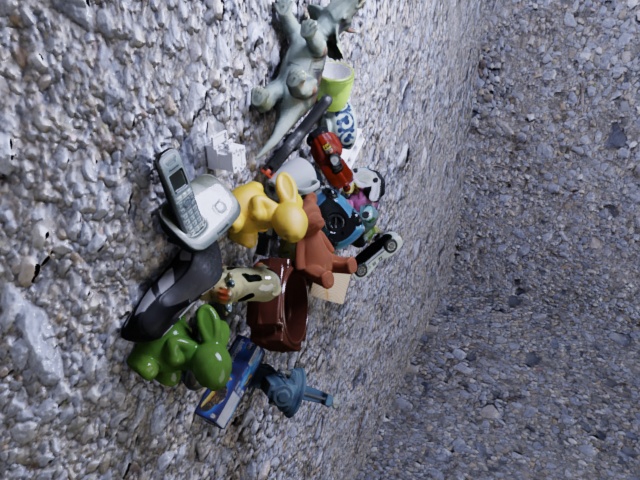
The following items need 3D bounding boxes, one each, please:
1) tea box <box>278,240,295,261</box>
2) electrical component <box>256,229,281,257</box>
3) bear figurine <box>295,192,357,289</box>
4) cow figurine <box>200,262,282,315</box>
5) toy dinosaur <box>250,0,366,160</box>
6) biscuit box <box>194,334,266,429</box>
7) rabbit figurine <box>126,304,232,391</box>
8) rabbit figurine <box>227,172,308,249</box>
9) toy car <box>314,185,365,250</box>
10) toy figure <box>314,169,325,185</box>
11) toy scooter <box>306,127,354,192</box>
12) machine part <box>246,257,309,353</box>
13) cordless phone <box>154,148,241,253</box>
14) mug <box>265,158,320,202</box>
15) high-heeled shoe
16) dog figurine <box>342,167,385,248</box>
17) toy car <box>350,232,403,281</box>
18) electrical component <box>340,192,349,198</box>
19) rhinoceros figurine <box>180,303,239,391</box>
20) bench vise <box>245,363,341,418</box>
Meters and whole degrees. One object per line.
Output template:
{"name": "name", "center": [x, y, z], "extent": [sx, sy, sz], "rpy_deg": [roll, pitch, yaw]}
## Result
{"name": "tea box", "center": [-0.033, 0.001, 1.384], "extent": [0.169, 0.068, 0.098], "rpy_deg": [-12, 116, -63]}
{"name": "electrical component", "center": [-0.109, -0.025, 1.187], "extent": [0.048, 0.075, 0.119], "rpy_deg": [-20, 119, -62]}
{"name": "bear figurine", "center": [-0.006, -0.004, 1.231], "extent": [0.120, 0.132, 0.195], "rpy_deg": [-25, 116, -40]}
{"name": "cow figurine", "center": [-0.162, 0.093, 1.068], "extent": [0.195, 0.127, 0.085], "rpy_deg": [3, 101, -42]}
{"name": "toy dinosaur", "center": [-0.039, -0.337, 1.100], "extent": [0.404, 0.131, 0.192], "rpy_deg": [-67, 157, 1]}
{"name": "biscuit box", "center": [-0.201, 0.319, 1.222], "extent": [0.202, 0.063, 0.059], "rpy_deg": [-62, 153, -27]}
{"name": "rabbit figurine", "center": [-0.222, 0.202, 0.959], "extent": [0.159, 0.170, 0.121], "rpy_deg": [-62, 155, -24]}
{"name": "rabbit figurine", "center": [-0.094, -0.049, 1.082], "extent": [0.162, 0.173, 0.121], "rpy_deg": [-56, 147, -27]}
{"name": "toy car", "center": [0.029, -0.061, 1.333], "extent": [0.109, 0.161, 0.103], "rpy_deg": [-40, -167, 5]}
{"name": "toy figure", "center": [-0.012, -0.132, 1.356], "extent": [0.154, 0.064, 0.058], "rpy_deg": [56, 16, -67]}
{"name": "toy scooter", "center": [0.032, -0.186, 1.305], "extent": [0.075, 0.135, 0.183], "rpy_deg": [-30, 162, 0]}
{"name": "machine part", "center": [-0.091, 0.154, 1.260], "extent": [0.200, 0.087, 0.201], "rpy_deg": [53, 39, -62]}
{"name": "cordless phone", "center": [-0.215, -0.086, 0.903], "extent": [0.146, 0.089, 0.184], "rpy_deg": [-51, 144, -42]}
{"name": "mug", "center": [-0.062, -0.123, 1.198], "extent": [0.107, 0.110, 0.080], "rpy_deg": [-34, 141, -38]}
{"name": "high-heeled shoe", "center": [-0.260, 0.079, 0.954], "extent": [0.086, 0.145, 0.249], "rpy_deg": [54, 21, -25]}
{"name": "dog figurine", "center": [0.125, -0.082, 1.502], "extent": [0.219, 0.109, 0.191], "rpy_deg": [54, 53, -67]}
{"name": "toy car", "center": [0.152, 0.047, 1.569], "extent": [0.202, 0.074, 0.056], "rpy_deg": [-38, 122, -10]}
{"name": "electrical component", "center": [0.061, -0.059, 1.572], "extent": [0.134, 0.058, 0.114], "rpy_deg": [-53, 147, -41]}
{"name": "rhinoceros figurine", "center": [-0.225, 0.211, 1.083], "extent": [0.190, 0.073, 0.112], "rpy_deg": [-69, 155, -11]}
{"name": "bench vise", "center": [-0.069, 0.367, 1.321], "extent": [0.224, 0.240, 0.129], "rpy_deg": [-21, -129, 66]}
